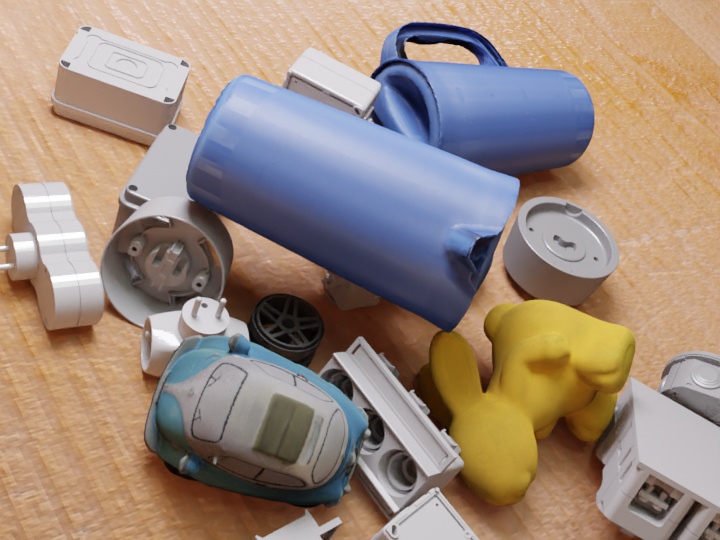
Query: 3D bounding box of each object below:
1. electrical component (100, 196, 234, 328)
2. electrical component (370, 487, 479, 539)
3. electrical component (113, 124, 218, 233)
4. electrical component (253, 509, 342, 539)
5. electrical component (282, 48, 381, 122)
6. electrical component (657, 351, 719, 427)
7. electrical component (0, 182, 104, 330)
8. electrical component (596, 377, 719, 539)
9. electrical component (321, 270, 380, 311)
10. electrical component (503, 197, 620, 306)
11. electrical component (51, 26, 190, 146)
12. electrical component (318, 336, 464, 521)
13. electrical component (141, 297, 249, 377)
[{"bbox_3d":[-0.152,-0.007,0.864,0.099,0.099,0.064,23,36,-3],"label":"electrical component"},{"bbox_3d":[0.053,0.218,0.770,0.062,0.061,0.096,-28,72,-41],"label":"electrical component"},{"bbox_3d":[-0.160,-0.067,0.945,0.078,0.057,0.113,23,42,-4],"label":"electrical component"},{"bbox_3d":[-0.043,0.209,0.742,0.081,0.042,0.063,-21,63,-38],"label":"electrical component"},{"bbox_3d":[-0.025,-0.158,1.022,0.096,0.061,0.061,28,42,2],"label":"electrical component"},{"bbox_3d":[0.309,0.117,0.974,0.080,0.080,0.051,33,48,7],"label":"electrical component"},{"bbox_3d":[-0.257,-0.012,0.848,0.074,0.052,0.138,-7,52,-31],"label":"electrical component"},{"bbox_3d":[0.252,0.167,0.868,0.105,0.060,0.186,30,18,4],"label":"electrical component"},{"bbox_3d":[0.000,0.000,0.951,0.081,0.063,0.042,-9,49,-32],"label":"electrical component"},{"bbox_3d":[0.193,-0.013,1.059,0.108,0.060,0.108,14,44,-13],"label":"electrical component"},{"bbox_3d":[-0.226,-0.172,1.017,0.113,0.057,0.078,19,43,-8],"label":"electrical component"},{"bbox_3d":[0.020,0.122,0.839,0.121,0.078,0.063,50,26,24],"label":"electrical component"},{"bbox_3d":[-0.124,0.048,0.833,0.077,0.079,0.043,5,46,-22],"label":"electrical component"}]
